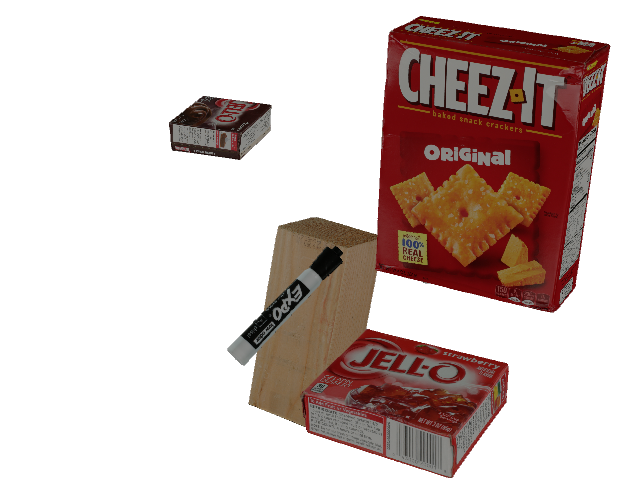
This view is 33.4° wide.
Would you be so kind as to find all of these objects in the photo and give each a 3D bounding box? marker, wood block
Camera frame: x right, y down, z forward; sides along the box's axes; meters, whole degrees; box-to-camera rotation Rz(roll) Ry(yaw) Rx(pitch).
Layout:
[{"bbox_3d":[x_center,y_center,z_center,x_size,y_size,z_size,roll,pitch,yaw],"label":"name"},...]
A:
[{"bbox_3d":[-0.026,0.050,0.849,0.121,0.020,0.020,-46,13,-12],"label":"marker"},{"bbox_3d":[-0.006,0.088,1.176,0.090,0.206,0.090,17,16,25],"label":"wood block"}]

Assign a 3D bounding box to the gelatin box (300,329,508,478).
[{"bbox_3d":[0.045,0.083,0.570,0.089,0.030,0.073,12,30,29],"label":"gelatin box"}]

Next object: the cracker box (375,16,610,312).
[{"bbox_3d":[0.134,-0.062,0.872,0.164,0.214,0.072,14,28,25],"label":"cracker box"}]

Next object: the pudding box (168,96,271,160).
[{"bbox_3d":[-0.117,-0.135,1.261,0.090,0.039,0.113,8,28,14],"label":"pudding box"}]
